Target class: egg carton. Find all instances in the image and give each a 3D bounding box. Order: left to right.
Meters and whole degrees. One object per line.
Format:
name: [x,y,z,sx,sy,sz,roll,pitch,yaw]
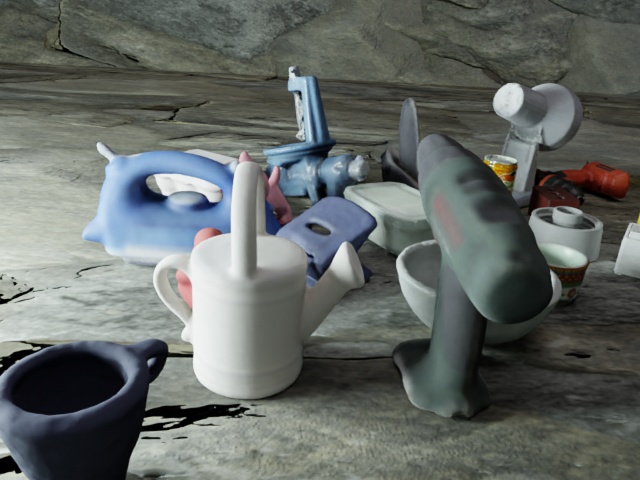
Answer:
egg carton: [-0.193,-0.103,0.948,0.149,0.069,0.107,16,26,27]

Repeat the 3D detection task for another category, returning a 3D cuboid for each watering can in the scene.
watering can: [-0.053,0.028,0.496,0.173,0.194,0.100,-5,24,-20]

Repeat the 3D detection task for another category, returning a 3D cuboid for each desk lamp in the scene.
desk lamp: [0.361,-0.174,1.025,0.204,0.214,0.117,-15,29,-38]

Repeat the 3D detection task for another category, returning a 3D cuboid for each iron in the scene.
iron: [-0.161,-0.049,0.731,0.258,0.141,0.118,2,23,-5]

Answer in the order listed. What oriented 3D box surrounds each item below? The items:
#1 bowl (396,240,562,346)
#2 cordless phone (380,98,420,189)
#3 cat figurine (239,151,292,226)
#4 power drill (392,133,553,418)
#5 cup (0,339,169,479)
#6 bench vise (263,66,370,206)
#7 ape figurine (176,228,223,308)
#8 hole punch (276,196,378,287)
bowl: [0.160,0.063,0.604,0.167,0.075,0.167,4,23,-1]
cordless phone: [0.150,-0.152,0.974,0.094,0.185,0.147,3,23,-1]
cat figurine: [-0.092,-0.070,0.824,0.067,0.118,0.128,16,25,26]
power drill: [0.116,0.032,0.497,0.076,0.208,0.229,0,23,-8]
cup: [-0.148,0.123,0.380,0.091,0.095,0.118,18,26,30]
bench vise: [0.001,-0.161,0.926,0.206,0.220,0.122,14,25,23]
ape figurine: [-0.114,0.030,0.613,0.078,0.092,0.076,1,23,-7]
hole punch: [0.006,0.003,0.701,0.101,0.091,0.108,-13,28,-35]
